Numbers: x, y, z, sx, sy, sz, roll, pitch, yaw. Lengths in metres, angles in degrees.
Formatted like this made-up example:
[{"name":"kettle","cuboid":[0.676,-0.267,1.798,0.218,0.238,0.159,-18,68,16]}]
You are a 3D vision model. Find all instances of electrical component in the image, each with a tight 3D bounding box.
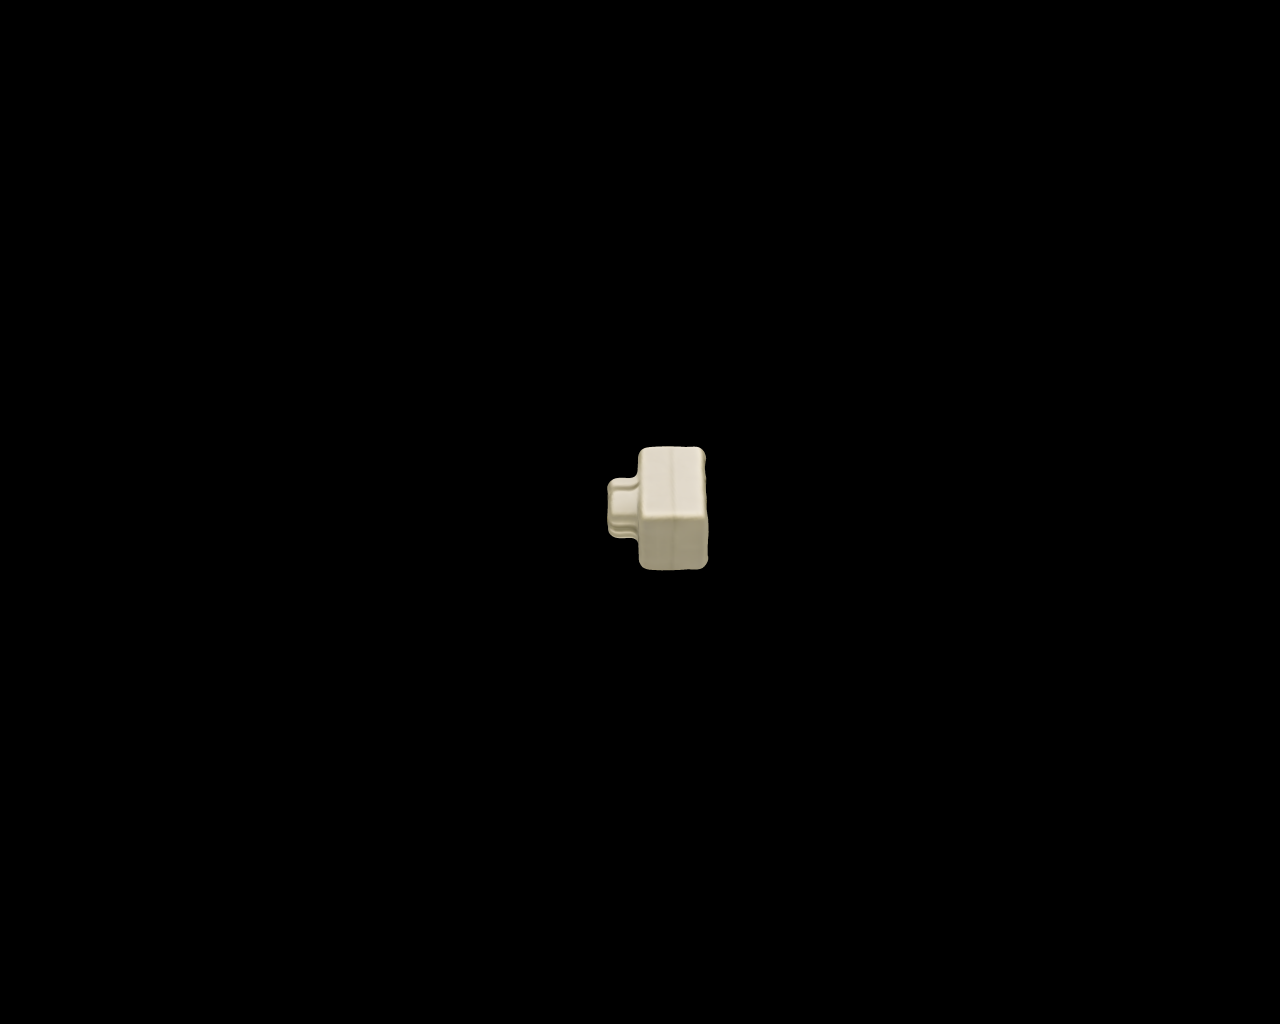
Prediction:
[{"name":"electrical component","cuboid":[0.001,-0.003,0.650,0.077,0.047,0.066,0,44,0]}]
